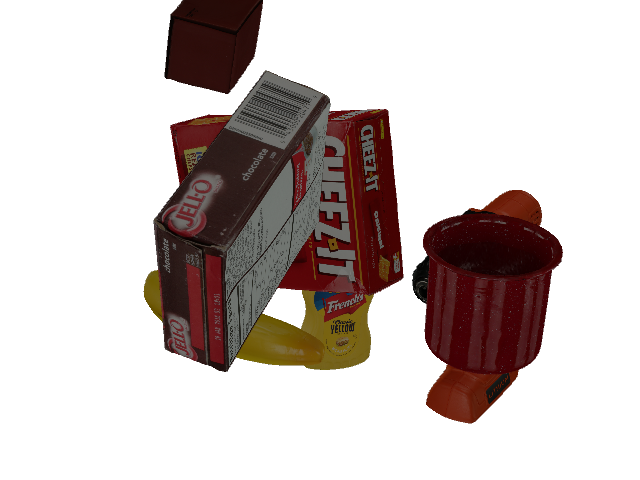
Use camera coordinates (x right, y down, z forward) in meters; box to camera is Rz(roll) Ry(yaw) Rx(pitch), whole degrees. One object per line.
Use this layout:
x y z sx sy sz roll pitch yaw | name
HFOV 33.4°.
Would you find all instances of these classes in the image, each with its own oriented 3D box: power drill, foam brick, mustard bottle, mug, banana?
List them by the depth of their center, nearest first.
0.111 0.032 0.742 0.093 0.081 0.117 -6 29 -13 | mug
-0.080 0.053 0.800 0.069 0.037 0.198 -11 22 -36 | banana
-0.080 -0.154 0.808 0.053 0.051 0.078 14 33 6 | foam brick
0.134 0.065 0.941 0.057 0.188 0.184 21 35 31 | power drill
0.023 0.071 1.377 0.096 0.192 0.058 -4 25 -18 | mustard bottle

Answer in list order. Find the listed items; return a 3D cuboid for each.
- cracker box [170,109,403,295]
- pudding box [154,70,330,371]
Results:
-0.035 -0.038 1.022 0.214 0.164 0.071 3 17 34 | cracker box
-0.035 -0.009 0.499 0.039 0.113 0.090 22 -40 14 | pudding box
